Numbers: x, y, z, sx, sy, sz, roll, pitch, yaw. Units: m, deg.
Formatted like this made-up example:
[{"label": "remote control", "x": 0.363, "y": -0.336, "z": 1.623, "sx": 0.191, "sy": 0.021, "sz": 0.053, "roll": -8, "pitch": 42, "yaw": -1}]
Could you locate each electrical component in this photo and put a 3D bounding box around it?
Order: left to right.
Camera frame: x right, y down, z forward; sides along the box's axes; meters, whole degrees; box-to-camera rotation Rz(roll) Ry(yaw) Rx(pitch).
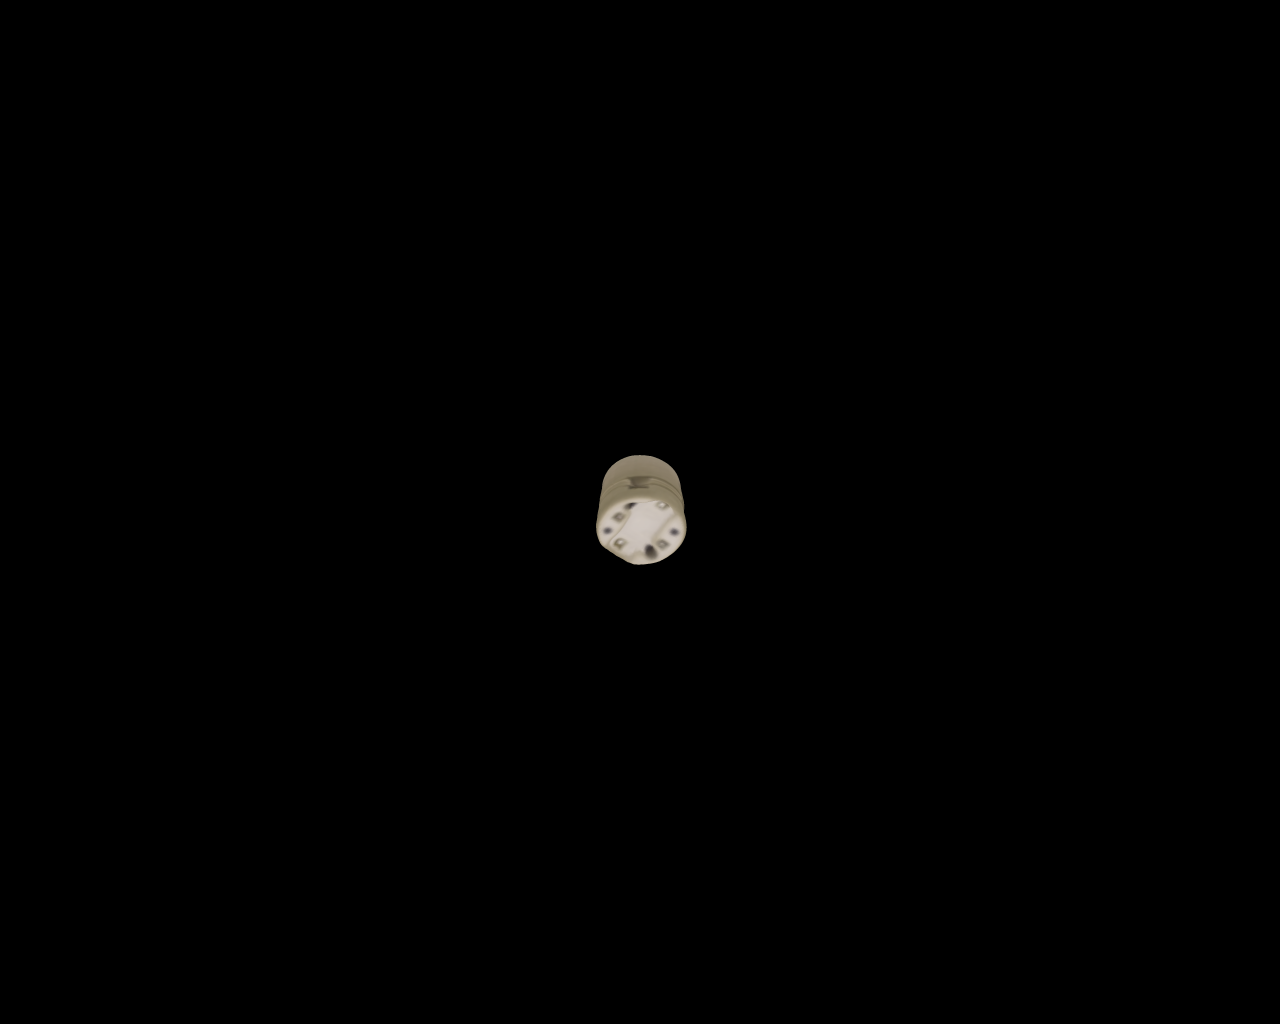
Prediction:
[{"label": "electrical component", "x": 0.001, "y": -0.003, "z": 0.650, "sx": 0.055, "sy": 0.055, "sz": 0.047, "roll": 0, "pitch": 39, "yaw": 0}]
